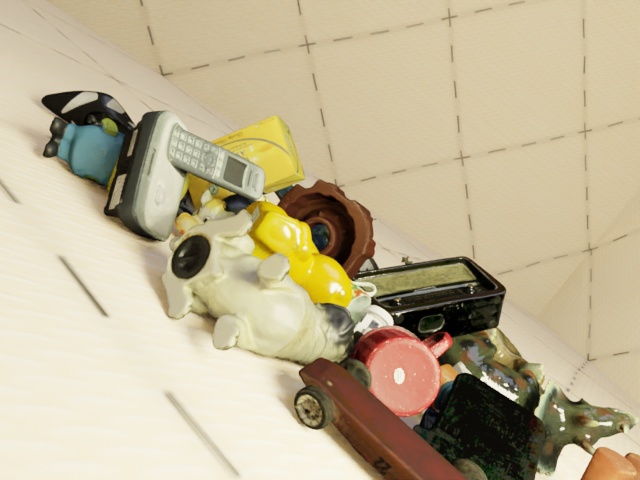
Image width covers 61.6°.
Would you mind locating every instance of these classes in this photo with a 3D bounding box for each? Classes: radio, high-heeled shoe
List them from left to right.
[{"bbox_3d":[-0.322,-0.148,0.854,0.249,0.086,0.145,12,49,-19],"label":"high-heeled shoe"},{"bbox_3d":[0.167,0.095,0.849,0.230,0.073,0.131,-9,26,-18],"label":"radio"}]

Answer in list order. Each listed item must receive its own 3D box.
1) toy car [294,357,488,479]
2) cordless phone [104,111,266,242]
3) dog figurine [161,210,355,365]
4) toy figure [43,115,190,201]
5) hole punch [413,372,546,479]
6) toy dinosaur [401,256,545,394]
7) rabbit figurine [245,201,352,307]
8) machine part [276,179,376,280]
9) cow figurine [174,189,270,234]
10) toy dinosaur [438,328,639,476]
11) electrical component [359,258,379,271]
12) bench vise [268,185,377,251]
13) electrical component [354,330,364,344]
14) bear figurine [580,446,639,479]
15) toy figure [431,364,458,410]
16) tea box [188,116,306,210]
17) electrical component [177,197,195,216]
[{"bbox_3d":[0.059,0.184,0.479,0.202,0.053,0.089,37,29,21],"label":"toy car"},{"bbox_3d":[-0.155,-0.060,0.664,0.184,0.146,0.089,21,-20,-37],"label":"cordless phone"},{"bbox_3d":[-0.060,0.067,0.577,0.172,0.121,0.190,46,1,36],"label":"dog figurine"},{"bbox_3d":[-0.259,-0.103,0.706,0.180,0.082,0.089,22,32,-19],"label":"toy figure"},{"bbox_3d":[0.157,0.222,0.562,0.142,0.092,0.116,35,45,8],"label":"hole punch"},{"bbox_3d":[0.302,0.189,1.048,0.472,0.105,0.198,53,6,23],"label":"toy dinosaur"},{"bbox_3d":[-0.039,0.035,0.688,0.173,0.122,0.162,31,5,-17],"label":"rabbit figurine"},{"bbox_3d":[-0.002,-0.003,0.833,0.179,0.179,0.056,38,7,22],"label":"machine part"},{"bbox_3d":[-0.127,-0.030,0.758,0.068,0.098,0.167,44,13,17],"label":"cow figurine"},{"bbox_3d":[0.256,0.209,0.835,0.405,0.131,0.192,31,8,20],"label":"toy dinosaur"},{"bbox_3d":[0.066,0.065,0.919,0.075,0.048,0.119,-56,129,-43],"label":"electrical component"},{"bbox_3d":[-0.023,-0.033,0.978,0.240,0.129,0.223,52,30,1],"label":"bench vise"},{"bbox_3d":[0.049,0.146,0.662,0.102,0.045,0.078,39,-17,14],"label":"electrical component"},{"bbox_3d":[0.354,0.327,0.546,0.120,0.132,0.196,23,9,-34],"label":"bear figurine"},{"bbox_3d":[0.136,0.176,0.677,0.155,0.058,0.064,27,-32,44],"label":"toy figure"},{"bbox_3d":[-0.119,-0.112,0.828,0.068,0.170,0.098,11,59,-78],"label":"tea box"},{"bbox_3d":[-0.229,-0.062,0.793,0.094,0.021,0.063,38,10,7],"label":"electrical component"}]
